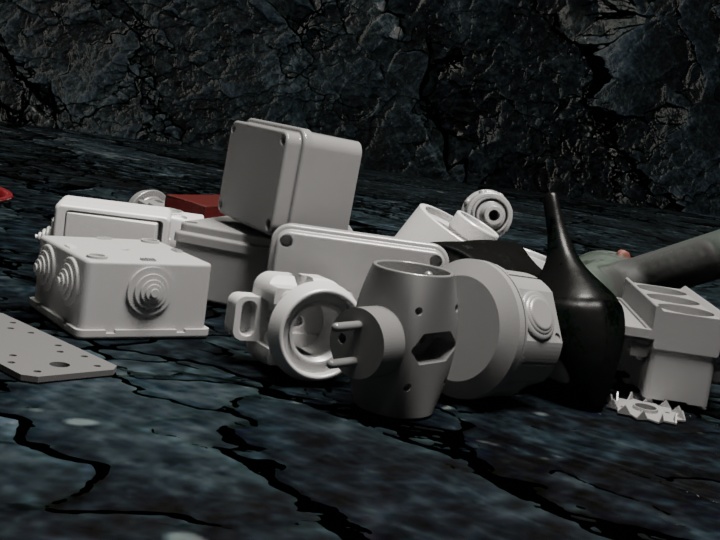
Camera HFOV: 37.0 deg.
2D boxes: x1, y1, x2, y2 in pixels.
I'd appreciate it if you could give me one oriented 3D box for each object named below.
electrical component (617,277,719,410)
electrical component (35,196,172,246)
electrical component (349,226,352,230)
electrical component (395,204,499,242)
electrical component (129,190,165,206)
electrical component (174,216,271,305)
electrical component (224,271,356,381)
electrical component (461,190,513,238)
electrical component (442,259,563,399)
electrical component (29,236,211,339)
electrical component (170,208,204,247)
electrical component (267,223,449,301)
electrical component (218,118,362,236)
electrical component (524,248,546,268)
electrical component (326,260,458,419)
[{"bbox_3d":[0.204,0.047,0.719,0.079,0.063,0.121,8,8,4],"label":"electrical component"},{"bbox_3d":[-0.187,-0.017,0.779,0.096,0.061,0.061,7,9,-11],"label":"electrical component"},{"bbox_3d":[-0.035,-0.026,1.015,0.055,0.055,0.047,7,5,-10],"label":"electrical component"},{"bbox_3d":[0.082,-0.014,0.891,0.108,0.060,0.108,30,13,-7],"label":"electrical component"},{"bbox_3d":[-0.197,-0.051,1.052,0.055,0.048,0.066,26,18,40],"label":"electrical component"},{"bbox_3d":[-0.072,-0.004,0.821,0.109,0.056,0.109,11,9,16],"label":"electrical component"},{"bbox_3d":[-0.032,0.032,0.620,0.078,0.058,0.057,5,6,-25],"label":"electrical component"},{"bbox_3d":[0.118,-0.050,0.979,0.048,0.048,0.062,8,3,-1],"label":"electrical component"},{"bbox_3d":[0.074,0.035,0.626,0.051,0.080,0.080,7,7,-43],"label":"electrical component"},{"bbox_3d":[-0.152,0.009,0.683,0.100,0.048,0.100,2,11,-36],"label":"electrical component"},{"bbox_3d":[-0.183,-0.035,0.962,0.077,0.044,0.079,6,9,-15],"label":"electrical component"},{"bbox_3d":[-0.004,0.014,0.694,0.113,0.078,0.057,8,6,-3],"label":"electrical component"},{"bbox_3d":[-0.054,-0.065,0.780,0.057,0.078,0.113,7,8,-29],"label":"electrical component"},{"bbox_3d":[0.141,0.012,0.974,0.099,0.064,0.099,20,2,-1],"label":"electrical component"},{"bbox_3d":[0.011,0.037,0.559,0.043,0.077,0.079,15,11,40],"label":"electrical component"}]
